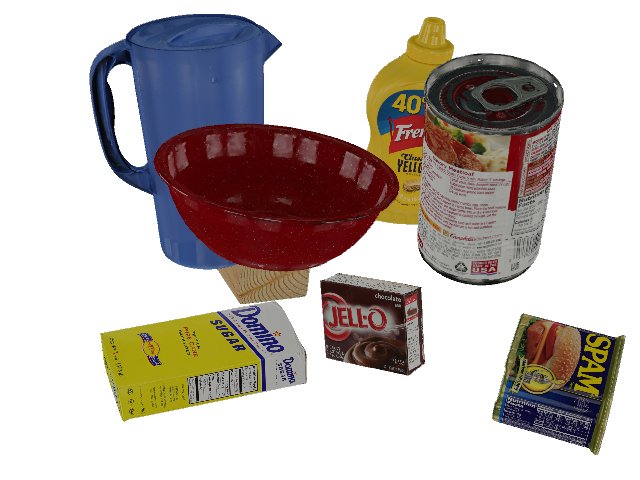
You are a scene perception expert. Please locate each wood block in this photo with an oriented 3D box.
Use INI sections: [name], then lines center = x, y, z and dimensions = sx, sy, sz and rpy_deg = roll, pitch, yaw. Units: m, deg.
[wood block]
center = -0.091, -0.010, 1.351
dimensions = 0.090, 0.090, 0.206
rpy_deg = -6, 27, -22

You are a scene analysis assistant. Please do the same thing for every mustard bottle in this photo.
[mustard bottle]
center = 0.088, -0.108, 0.967
dimensions = 0.096, 0.192, 0.058
rpy_deg = 4, 31, -5

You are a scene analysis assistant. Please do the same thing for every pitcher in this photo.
[pitcher]
center = -0.127, -0.097, 1.069
dimensions = 0.149, 0.243, 0.144
rpy_deg = 12, 29, 26

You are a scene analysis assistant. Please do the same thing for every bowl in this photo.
[bowl]
center = -0.031, -0.024, 0.709
dimensions = 0.162, 0.055, 0.162
rpy_deg = 6, 25, -3

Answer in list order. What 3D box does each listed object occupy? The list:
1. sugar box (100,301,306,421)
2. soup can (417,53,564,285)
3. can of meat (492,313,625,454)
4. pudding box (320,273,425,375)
[sugar box]
center = -0.109, 0.109, 0.998
dimensions = 0.176, 0.048, 0.093
rpy_deg = -12, 33, -15
[soup can]
center = 0.086, -0.035, 0.552
dimensions = 0.068, 0.102, 0.068
rpy_deg = -1, 41, 1
[can of meat]
center = 0.188, 0.110, 0.843
dimensions = 0.084, 0.057, 0.102
rpy_deg = 14, 40, 15
[pudding box]
center = 0.055, 0.087, 1.135
dimensions = 0.114, 0.090, 0.039
rpy_deg = 7, 19, 36
